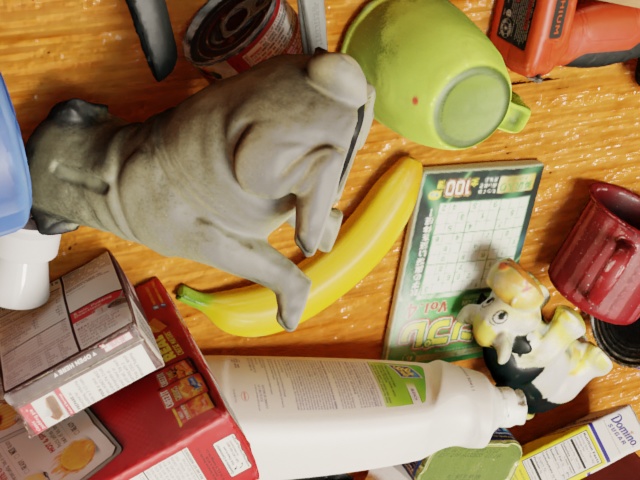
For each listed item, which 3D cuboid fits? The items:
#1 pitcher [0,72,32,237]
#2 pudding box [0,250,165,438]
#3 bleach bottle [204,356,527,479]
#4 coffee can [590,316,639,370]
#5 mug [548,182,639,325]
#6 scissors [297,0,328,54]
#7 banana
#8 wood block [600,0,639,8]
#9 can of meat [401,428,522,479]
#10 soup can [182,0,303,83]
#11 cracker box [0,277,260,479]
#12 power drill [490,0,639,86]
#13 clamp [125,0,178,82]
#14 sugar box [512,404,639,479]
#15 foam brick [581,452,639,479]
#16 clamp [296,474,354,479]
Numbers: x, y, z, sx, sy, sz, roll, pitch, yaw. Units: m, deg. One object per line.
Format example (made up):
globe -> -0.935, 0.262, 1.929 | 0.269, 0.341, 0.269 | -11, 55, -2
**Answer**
pitcher -> -0.280, -0.038, 0.536 | 0.242, 0.145, 0.149 | -16, 155, -22
pudding box -> -0.154, 0.061, 0.664 | 0.090, 0.114, 0.039 | -29, 118, -6
bleach bottle -> 0.034, 0.130, 0.783 | 0.250, 0.102, 0.068 | 1, 121, -14
coffee can -> 0.317, 0.069, 0.912 | 0.140, 0.103, 0.103 | 15, 112, -33
mug -> 0.231, 0.016, 0.834 | 0.093, 0.117, 0.082 | 30, 115, 8
scissors -> 0.008, -0.163, 0.588 | 0.096, 0.016, 0.201 | -29, 126, -8
banana -> -0.002, 0.016, 0.761 | 0.197, 0.037, 0.069 | -31, 129, -6
wood block -> 0.183, -0.195, 0.627 | 0.205, 0.090, 0.091 | 6, 86, -19
can of meat -> 0.104, 0.160, 0.874 | 0.101, 0.084, 0.057 | 7, 116, -30
soup can -> -0.026, -0.102, 0.654 | 0.068, 0.069, 0.102 | -43, 129, 3
cracker box -> -0.163, 0.135, 0.674 | 0.213, 0.164, 0.072 | -29, 126, -8
power drill -> 0.218, -0.179, 0.735 | 0.187, 0.057, 0.184 | -2, 116, -24
clamp -> -0.112, -0.181, 0.542 | 0.164, 0.036, 0.210 | 16, 113, -38
sugar box -> 0.191, 0.201, 0.942 | 0.176, 0.048, 0.093 | -25, 171, -14
foam brick -> 0.288, 0.251, 1.046 | 0.078, 0.051, 0.053 | -28, 130, -9
clamp -> -0.048, 0.206, 0.858 | 0.171, 0.039, 0.120 | -34, 125, -5
